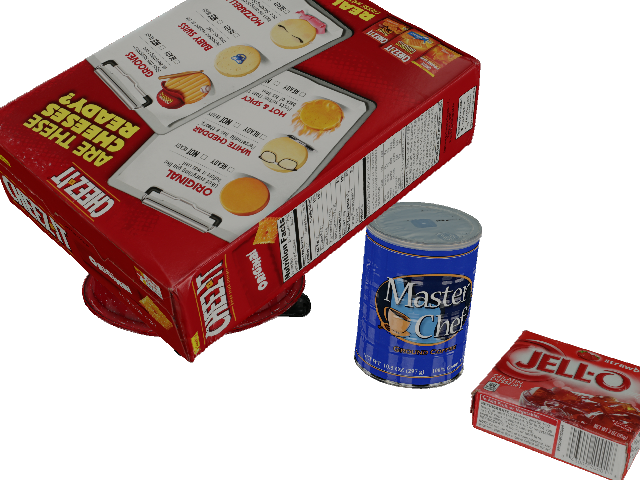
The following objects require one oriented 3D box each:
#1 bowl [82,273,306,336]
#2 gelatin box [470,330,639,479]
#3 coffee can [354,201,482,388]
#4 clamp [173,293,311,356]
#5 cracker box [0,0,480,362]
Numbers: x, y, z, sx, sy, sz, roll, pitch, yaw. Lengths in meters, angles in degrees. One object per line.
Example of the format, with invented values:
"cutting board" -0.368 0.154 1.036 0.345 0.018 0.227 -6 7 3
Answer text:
"bowl" -0.091 0.008 0.766 0.162 0.055 0.162 0 25 0
"gelatin box" 0.139 0.089 0.594 0.089 0.030 0.073 18 32 28
"coffee can" 0.087 0.048 0.965 0.103 0.140 0.103 3 22 -2
"clamp" -0.138 0.065 1.073 0.210 0.036 0.164 12 20 37
"cracker box" -0.045 -0.057 0.579 0.213 0.072 0.164 -38 56 -25
